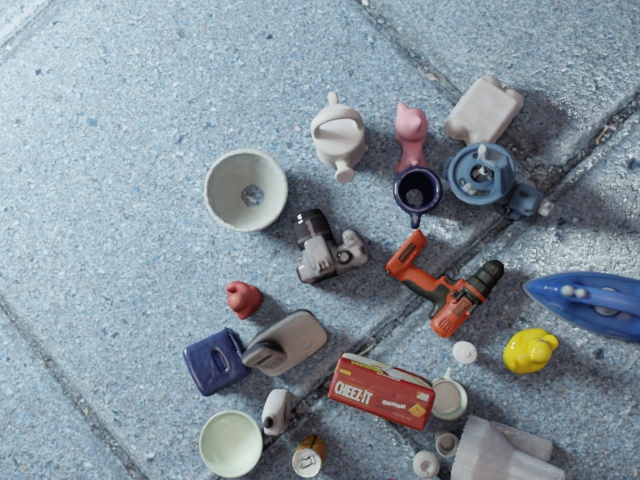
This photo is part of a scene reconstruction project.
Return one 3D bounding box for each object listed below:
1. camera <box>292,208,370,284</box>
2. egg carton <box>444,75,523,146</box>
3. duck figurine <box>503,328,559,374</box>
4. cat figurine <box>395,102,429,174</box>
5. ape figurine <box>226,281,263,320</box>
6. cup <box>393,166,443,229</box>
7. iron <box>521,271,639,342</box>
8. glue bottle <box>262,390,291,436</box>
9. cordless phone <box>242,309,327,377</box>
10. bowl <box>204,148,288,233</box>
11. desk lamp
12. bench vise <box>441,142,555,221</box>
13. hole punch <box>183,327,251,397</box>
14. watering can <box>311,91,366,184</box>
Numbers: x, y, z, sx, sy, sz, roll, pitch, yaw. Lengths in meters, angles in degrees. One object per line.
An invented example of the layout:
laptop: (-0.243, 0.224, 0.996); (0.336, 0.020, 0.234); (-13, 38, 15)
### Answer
camera: (0.010, 0.004, 1.102); (0.143, 0.101, 0.137); (-21, 82, 2)
egg carton: (0.318, -0.246, 1.120); (0.107, 0.069, 0.150); (36, 88, 8)
duck figurine: (0.392, 0.207, 1.055); (0.104, 0.086, 0.077); (-35, 82, 0)
cat figurine: (0.178, -0.196, 1.102); (0.067, 0.118, 0.128); (-3, 83, 5)
ape figurine: (-0.153, 0.116, 1.107); (0.076, 0.092, 0.078); (-4, 83, 5)
cup: (0.184, -0.074, 1.099); (0.091, 0.095, 0.118); (3, 84, 5)
iron: (0.507, 0.110, 1.028); (0.258, 0.141, 0.119); (12, 85, 6)
glue bottle: (-0.082, 0.320, 1.037); (0.037, 0.173, 0.078); (-1, 83, 5)
cordless phone: (-0.068, 0.189, 1.045); (0.147, 0.185, 0.094); (-37, 82, 0)
bowl: (-0.140, -0.093, 1.138); (0.167, 0.075, 0.167); (-1, 84, 5)
desk lamp: (0.316, 0.376, 0.978); (0.203, 0.213, 0.118); (17, 85, 7)
bench vise: (0.330, -0.117, 1.029); (0.207, 0.220, 0.121); (11, 85, 6)
hole punch: (-0.196, 0.232, 1.098); (0.101, 0.091, 0.108); (-28, 82, 1)
watering can: (0.038, -0.195, 1.074); (0.101, 0.194, 0.173); (-31, 82, 1)
